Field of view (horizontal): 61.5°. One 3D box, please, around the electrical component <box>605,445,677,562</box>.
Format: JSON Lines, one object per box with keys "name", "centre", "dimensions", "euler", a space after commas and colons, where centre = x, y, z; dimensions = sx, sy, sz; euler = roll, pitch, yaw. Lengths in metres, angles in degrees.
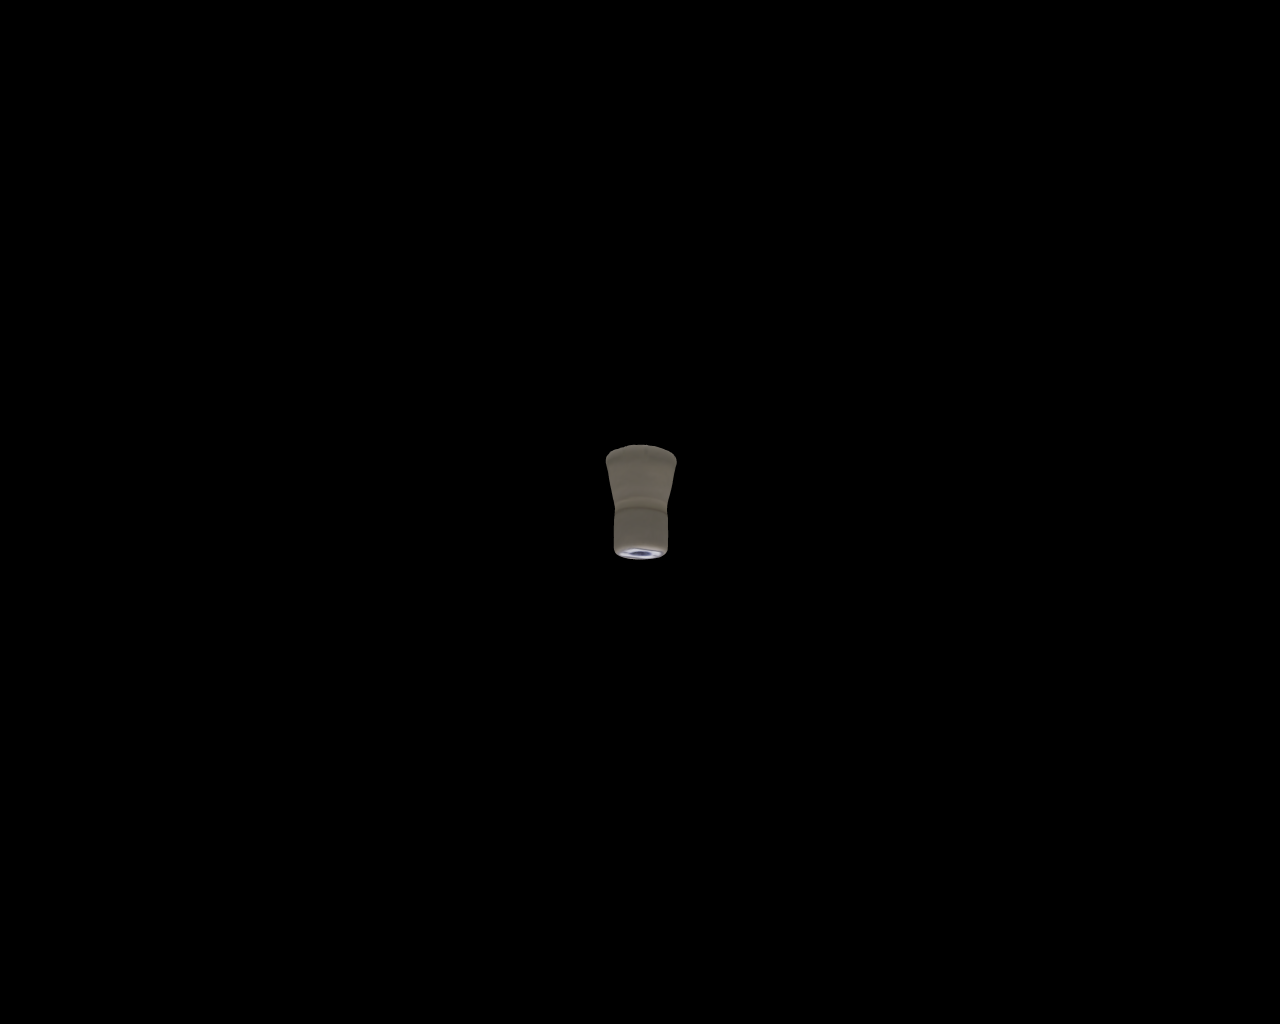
{"name": "electrical component", "centre": [0.001, -0.003, 0.650], "dimensions": [0.044, 0.065, 0.044], "euler": [0, -18, 0]}
